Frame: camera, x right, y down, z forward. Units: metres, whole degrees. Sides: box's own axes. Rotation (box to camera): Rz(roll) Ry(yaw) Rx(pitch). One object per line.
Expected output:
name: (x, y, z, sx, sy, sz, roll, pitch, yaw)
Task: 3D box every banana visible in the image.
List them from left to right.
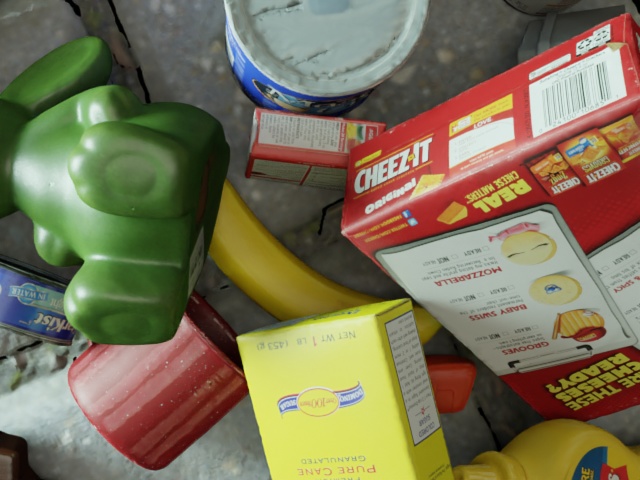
banana: (-0.009, 0.019, 0.643, 0.198, 0.037, 0.069, 27, 92, 0)

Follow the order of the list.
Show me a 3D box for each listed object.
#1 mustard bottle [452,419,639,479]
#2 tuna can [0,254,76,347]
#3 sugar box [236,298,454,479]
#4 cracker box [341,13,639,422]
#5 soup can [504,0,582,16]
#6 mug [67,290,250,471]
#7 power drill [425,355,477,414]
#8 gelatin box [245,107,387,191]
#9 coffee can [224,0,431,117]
mustard bottle: (0.151, 0.154, 0.613, 0.191, 0.058, 0.096, 18, 88, -29)
tuna can: (-0.176, 0.030, 0.607, 0.086, 0.086, 0.034, 21, 86, -5)
sugar box: (0.021, 0.125, 0.566, 0.093, 0.048, 0.176, -13, 91, 34)
cracker box: (0.140, 0.003, 0.560, 0.164, 0.072, 0.213, -25, 130, 32)
soup can: (0.143, -0.174, 0.623, 0.068, 0.102, 0.068, 0, 90, -5)
mug: (-0.096, 0.069, 0.619, 0.081, 0.093, 0.117, -42, 63, 2)
power drill: (0.055, 0.164, 0.641, 0.184, 0.057, 0.187, 0, 90, -7)
gelatin box: (-0.005, -0.051, 0.618, 0.073, 0.089, 0.030, 7, 84, -5)
coffee can: (-0.002, -0.122, 0.592, 0.102, 0.140, 0.103, 0, 90, -5)
